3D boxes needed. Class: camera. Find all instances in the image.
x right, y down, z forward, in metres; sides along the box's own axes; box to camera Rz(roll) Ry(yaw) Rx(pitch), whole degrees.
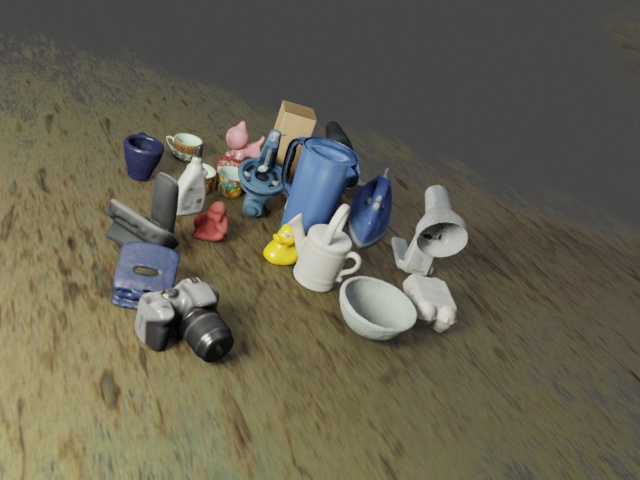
[{"bbox_3d":[-0.215,0.136,0.962,0.144,0.101,0.136,-10,43,-42],"label":"camera"}]

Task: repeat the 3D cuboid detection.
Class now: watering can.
[{"bbox_3d":[0.010,0.005,1.226,0.173,0.194,0.101,17,30,-8],"label":"watering can"}]

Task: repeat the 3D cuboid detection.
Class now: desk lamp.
[{"bbox_3d":[0.265,-0.016,1.407,0.118,0.213,0.203,14,31,-13],"label":"desk lamp"}]

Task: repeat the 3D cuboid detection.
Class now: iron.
[{"bbox_3d":[0.146,-0.091,1.522,0.118,0.141,0.258,21,30,-1],"label":"iron"}]

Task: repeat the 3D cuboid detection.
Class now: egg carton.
[{"bbox_3d":[0.243,0.138,1.289,0.107,0.069,0.150,13,31,-16],"label":"egg carton"}]

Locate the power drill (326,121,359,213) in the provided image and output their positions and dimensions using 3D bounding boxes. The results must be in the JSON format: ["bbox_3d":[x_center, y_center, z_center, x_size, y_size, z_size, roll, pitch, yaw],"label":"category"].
[{"bbox_3d":[0.030,-0.180,1.522,0.076,0.208,0.229,7,33,-24],"label":"power drill"}]

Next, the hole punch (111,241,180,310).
[{"bbox_3d":[-0.309,0.066,1.023,0.109,0.091,0.101,12,31,-17],"label":"hole punch"}]

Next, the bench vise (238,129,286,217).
[{"bbox_3d":[-0.144,-0.192,1.415,0.122,0.220,0.207,7,33,-24],"label":"bench vise"}]

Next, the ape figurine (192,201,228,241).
[{"bbox_3d":[-0.231,-0.044,1.249,0.077,0.092,0.076,36,33,23],"label":"ape figurine"}]

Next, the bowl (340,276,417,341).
[{"bbox_3d":[0.109,0.153,1.174,0.167,0.075,0.167,16,31,-10],"label":"bowl"}]

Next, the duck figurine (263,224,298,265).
[{"bbox_3d":[-0.072,0.002,1.286,0.105,0.086,0.077,-14,45,-45],"label":"duck figurine"}]

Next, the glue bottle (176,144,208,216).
[{"bbox_3d":[-0.284,-0.136,1.281,0.078,0.173,0.037,-11,44,-43],"label":"glue bottle"}]

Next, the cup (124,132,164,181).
[{"bbox_3d":[-0.426,-0.197,1.364,0.092,0.095,0.117,5,34,-26],"label":"cup"}]

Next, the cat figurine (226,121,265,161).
[{"bbox_3d":[-0.213,-0.273,1.601,0.128,0.118,0.067,1,36,-31],"label":"cat figurine"}]

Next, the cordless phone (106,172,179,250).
[{"bbox_3d":[-0.338,-0.067,1.122,0.147,0.185,0.094,28,31,10],"label":"cordless phone"}]
